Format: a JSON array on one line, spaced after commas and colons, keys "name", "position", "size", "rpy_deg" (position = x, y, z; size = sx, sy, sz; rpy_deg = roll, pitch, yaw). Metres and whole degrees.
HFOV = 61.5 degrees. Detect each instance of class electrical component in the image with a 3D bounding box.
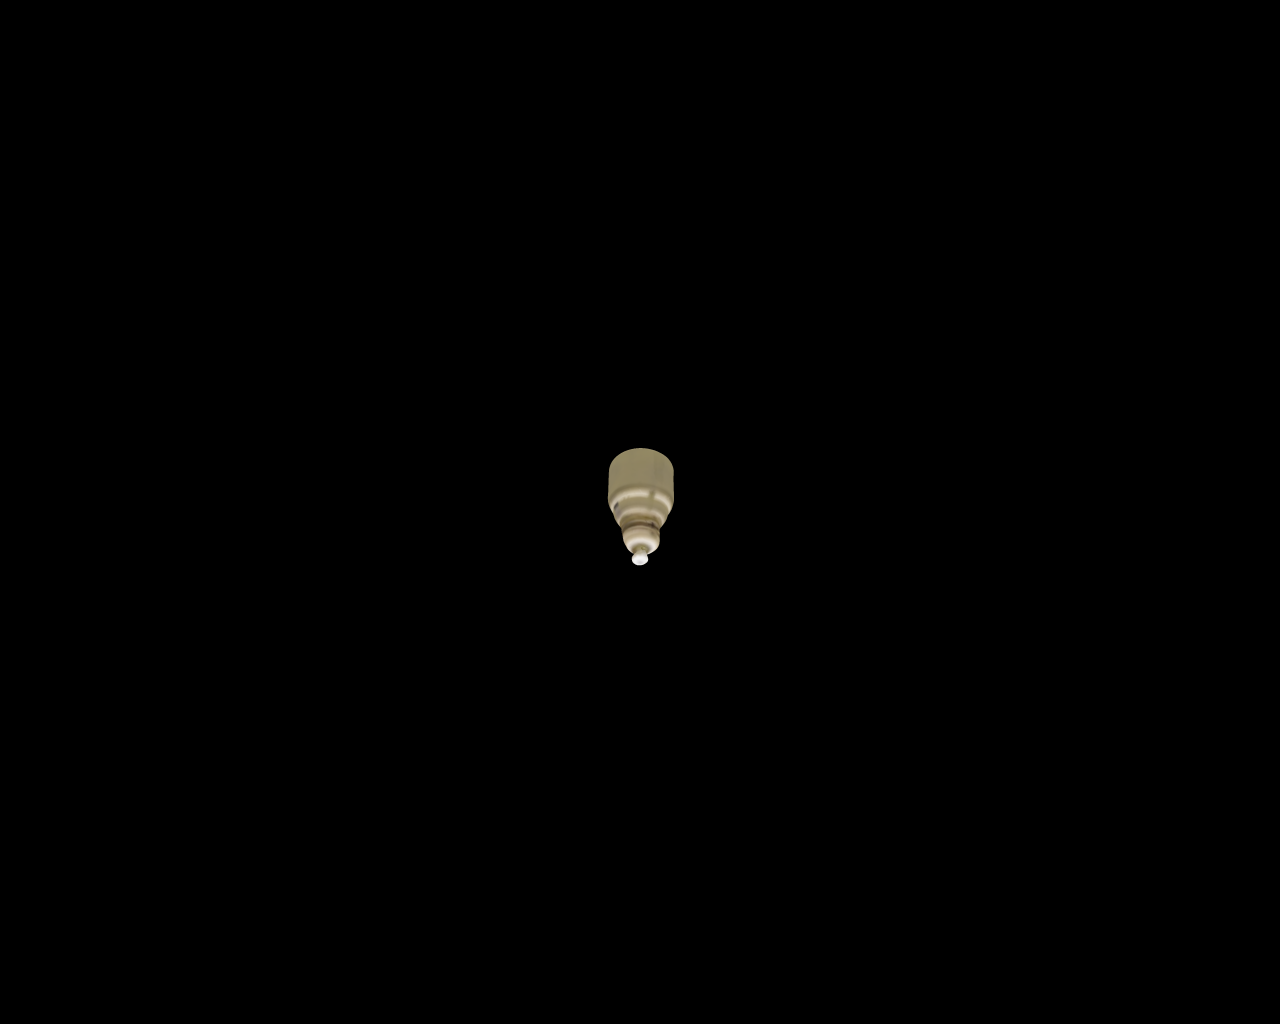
[{"name": "electrical component", "position": [0.001, -0.003, 0.650], "size": [0.040, 0.078, 0.040], "rpy_deg": [0, -34, 0]}]
